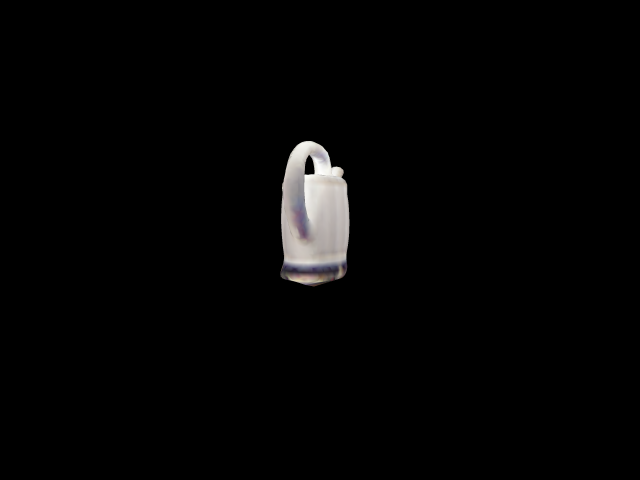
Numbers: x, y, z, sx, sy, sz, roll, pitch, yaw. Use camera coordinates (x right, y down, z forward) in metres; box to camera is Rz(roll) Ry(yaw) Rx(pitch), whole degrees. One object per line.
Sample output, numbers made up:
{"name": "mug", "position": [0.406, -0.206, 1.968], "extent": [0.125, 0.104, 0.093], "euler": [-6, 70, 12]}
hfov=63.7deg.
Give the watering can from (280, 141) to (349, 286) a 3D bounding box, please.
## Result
{"name": "watering can", "position": [0.003, -0.043, 0.850], "extent": [0.104, 0.224, 0.348], "euler": [0, 2, 13]}
